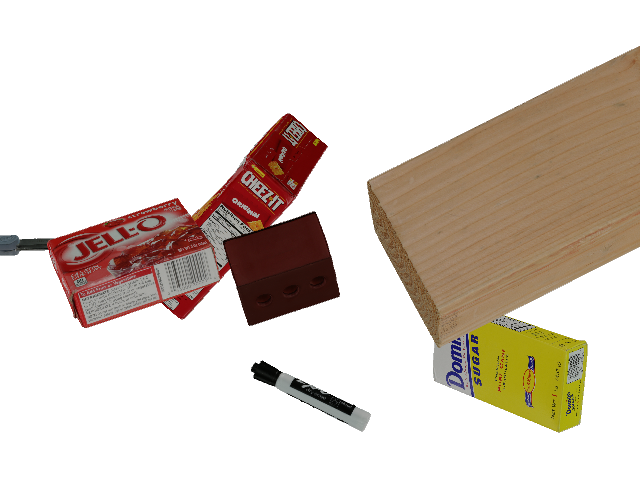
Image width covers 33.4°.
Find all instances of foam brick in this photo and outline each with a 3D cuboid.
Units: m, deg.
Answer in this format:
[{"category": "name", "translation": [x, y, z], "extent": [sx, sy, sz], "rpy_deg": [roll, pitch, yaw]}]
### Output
[{"category": "foam brick", "translation": [-0.030, 0.022, 0.834], "extent": [0.078, 0.051, 0.053], "rpy_deg": [-18, -42, -5]}]

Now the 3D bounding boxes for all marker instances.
[{"category": "marker", "translation": [-0.011, 0.145, 1.002], "extent": [0.121, 0.020, 0.020], "rpy_deg": [25, 6, 13]}]

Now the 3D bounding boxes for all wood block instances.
[{"category": "wood block", "translation": [0.140, -0.029, 0.635], "extent": [0.206, 0.091, 0.090], "rpy_deg": [-27, -20, -3]}]

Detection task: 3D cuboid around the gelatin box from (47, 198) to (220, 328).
[{"category": "gelatin box", "translation": [-0.115, 0.012, 0.650], "extent": [0.089, 0.030, 0.073], "rpy_deg": [-19, 31, -16]}]

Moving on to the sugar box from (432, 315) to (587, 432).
[{"category": "sugar box", "translation": [0.199, 0.131, 1.147], "extent": [0.048, 0.093, 0.177], "rpy_deg": [-10, 18, -43]}]

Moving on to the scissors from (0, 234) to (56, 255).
[{"category": "scissors", "translation": [-0.270, 0.011, 0.870], "extent": [0.202, 0.016, 0.096], "rpy_deg": [5, 24, 6]}]

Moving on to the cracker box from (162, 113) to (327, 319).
[{"category": "cracker box", "translation": [-0.098, -0.031, 1.219], "extent": [0.072, 0.214, 0.164], "rpy_deg": [40, 27, -7]}]
